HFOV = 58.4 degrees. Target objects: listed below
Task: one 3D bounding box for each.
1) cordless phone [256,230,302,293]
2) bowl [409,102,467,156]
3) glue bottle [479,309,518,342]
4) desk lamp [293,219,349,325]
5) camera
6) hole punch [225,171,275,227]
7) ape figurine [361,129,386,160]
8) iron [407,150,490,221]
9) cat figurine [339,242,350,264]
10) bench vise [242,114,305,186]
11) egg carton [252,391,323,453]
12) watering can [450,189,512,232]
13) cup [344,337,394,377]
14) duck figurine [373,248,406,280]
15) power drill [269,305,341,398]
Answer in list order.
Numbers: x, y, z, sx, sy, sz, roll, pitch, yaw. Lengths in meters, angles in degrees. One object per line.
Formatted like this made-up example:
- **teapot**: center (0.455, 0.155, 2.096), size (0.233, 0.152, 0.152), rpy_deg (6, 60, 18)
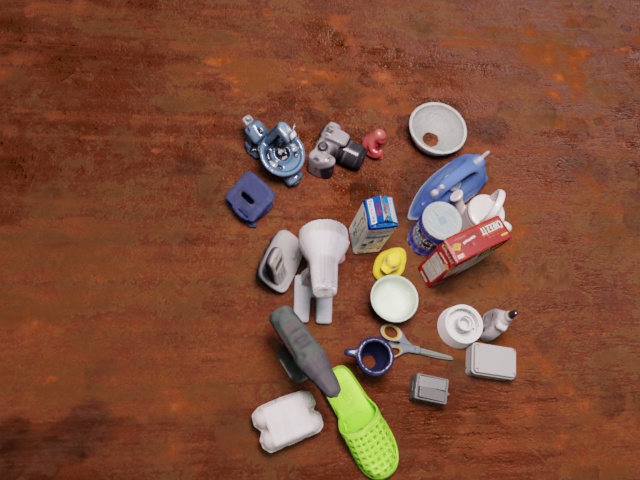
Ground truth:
- **cordless phone**: center (-0.092, 0.036, 1.375), size (0.094, 0.185, 0.148), rpy_deg (21, 68, 0)
- **bowl**: center (0.325, -0.302, 1.623), size (0.167, 0.074, 0.167), rpy_deg (3, 70, -8)
- **glue bottle**: center (0.442, 0.199, 1.405), size (0.037, 0.173, 0.078), rpy_deg (23, 68, 1)
- **desk lamp**: center (0.002, 0.079, 1.359), size (0.118, 0.213, 0.203), rpy_deg (4, 69, -7)
- **camera**: center (0.052, -0.236, 1.542), size (0.137, 0.100, 0.143), rpy_deg (26, 68, 1)
- **hole punch**: center (-0.178, -0.103, 1.463), size (0.108, 0.091, 0.101), rpy_deg (42, 70, 8)
- **ape figurine**: center (0.156, -0.272, 1.577), size (0.076, 0.092, 0.078), rpy_deg (28, 68, 2)
- **iron**: center (0.348, -0.148, 1.535), size (0.259, 0.141, 0.118), rpy_deg (-36, 79, -19)
- **cat figurine**: center (0.013, 0.005, 1.439), size (0.128, 0.117, 0.067), rpy_deg (10, 69, -5)
- **bench vise**: center (-0.126, -0.246, 1.454), size (0.207, 0.219, 0.121), rpy_deg (28, 68, 2)
- **egg carton**: center (-0.074, 0.410, 1.303), size (0.150, 0.069, 0.107), rpy_deg (-20, 74, -15)
- **watering can**: center (0.419, -0.069, 1.488), size (0.173, 0.194, 0.101), rpy_deg (8, 69, -5)
- **cup**: center (0.109, 0.282, 1.365), size (0.118, 0.095, 0.092), rpy_deg (9, 69, -5)
- **duck figurine**: center (0.185, 0.055, 1.464), size (0.077, 0.086, 0.105), rpy_deg (42, 70, 8)
- **power drill**: center (-0.037, 0.261, 1.288), size (0.076, 0.208, 0.229), rpy_deg (-31, 77, -18)
